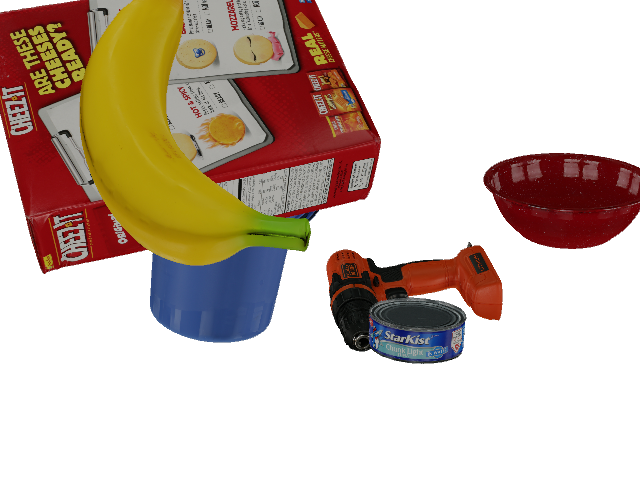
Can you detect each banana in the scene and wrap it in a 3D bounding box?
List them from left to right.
[{"bbox_3d":[-0.069,-0.049,0.457,0.069,0.037,0.198,-10,45,-20],"label":"banana"}]

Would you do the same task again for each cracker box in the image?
[{"bbox_3d":[-0.090,-0.082,0.677,0.213,0.164,0.072,-14,-32,-14],"label":"cracker box"}]

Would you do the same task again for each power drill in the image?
[{"bbox_3d":[0.103,0.060,1.189,0.187,0.057,0.184,-3,28,-4],"label":"power drill"}]

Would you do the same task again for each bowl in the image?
[{"bbox_3d":[0.238,-0.035,1.031,0.162,0.055,0.162,-2,23,1],"label":"bowl"}]

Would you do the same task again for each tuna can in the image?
[{"bbox_3d":[0.085,0.079,0.947,0.086,0.034,0.086,2,15,-1],"label":"tuna can"}]

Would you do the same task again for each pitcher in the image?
[{"bbox_3d":[-0.068,-0.043,0.901,0.149,0.243,0.145,13,22,6],"label":"pitcher"}]
